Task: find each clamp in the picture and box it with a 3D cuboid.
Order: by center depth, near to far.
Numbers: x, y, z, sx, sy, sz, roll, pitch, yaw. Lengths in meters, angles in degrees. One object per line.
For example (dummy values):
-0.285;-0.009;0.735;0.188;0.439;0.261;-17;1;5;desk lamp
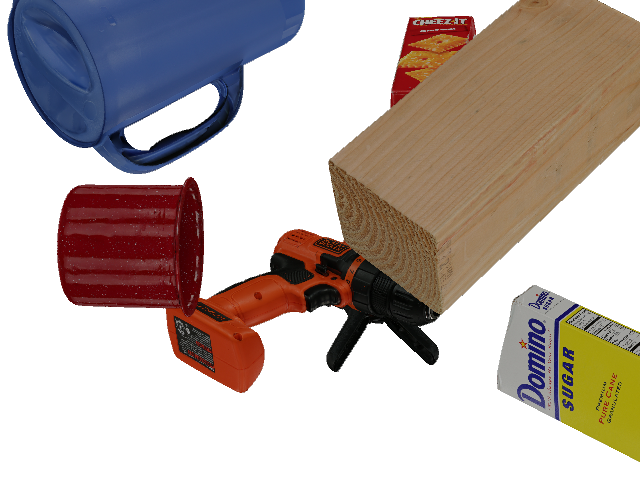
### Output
0.071;0.079;1.194;0.120;0.171;0.039;6;-43;0;clamp

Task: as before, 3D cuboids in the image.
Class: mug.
-0.125;0.004;0.725;0.081;0.093;0.117;1;0;4;mug

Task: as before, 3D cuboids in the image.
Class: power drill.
-0.017;0.057;0.881;0.187;0.057;0.185;-24;29;-37;power drill

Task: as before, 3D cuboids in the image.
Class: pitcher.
-0.126;-0.173;0.913;0.242;0.149;0.145;-31;49;-35;pitcher

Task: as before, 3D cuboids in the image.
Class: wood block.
0.113;-0.064;0.686;0.091;0.206;0.090;37;-22;30;wood block

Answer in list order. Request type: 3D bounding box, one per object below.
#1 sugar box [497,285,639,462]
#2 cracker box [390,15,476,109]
0.230;0.114;0.859;0.176;0.093;0.048;23;33;30;sugar box
0.109;-0.098;0.976;0.072;0.164;0.213;0;28;10;cracker box
